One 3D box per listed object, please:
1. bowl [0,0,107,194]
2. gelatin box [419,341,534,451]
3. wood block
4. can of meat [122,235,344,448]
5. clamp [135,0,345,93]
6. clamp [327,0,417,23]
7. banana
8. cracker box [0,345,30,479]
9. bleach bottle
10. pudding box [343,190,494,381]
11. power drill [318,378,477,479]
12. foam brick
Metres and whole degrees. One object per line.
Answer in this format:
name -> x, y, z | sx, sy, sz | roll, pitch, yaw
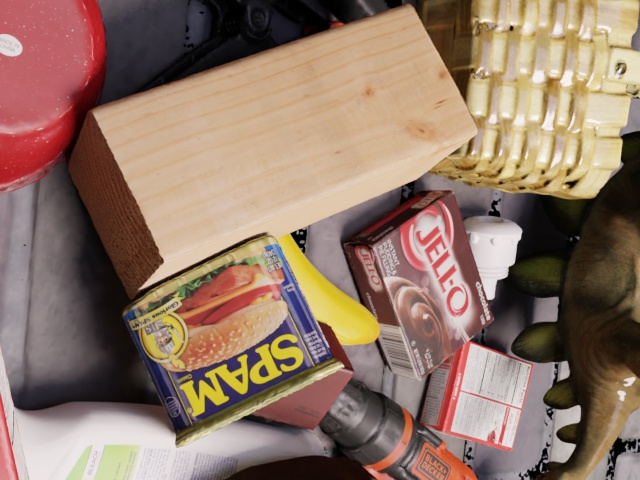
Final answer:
bowl -> -0.170, -0.101, 0.552 | 0.161, 0.055, 0.162 | -5, 98, -39
gelatin box -> 0.123, 0.121, 0.836 | 0.089, 0.030, 0.073 | 22, 79, -39
wood block -> -0.027, -0.053, 0.615 | 0.205, 0.091, 0.090 | -24, 83, -25
can of meat -> -0.050, 0.056, 0.599 | 0.102, 0.057, 0.084 | -26, 82, 0
clamp -> -0.054, -0.125, 0.657 | 0.171, 0.039, 0.120 | 7, 96, -41
clamp -> 0.012, -0.211, 0.679 | 0.164, 0.036, 0.210 | -36, 114, -49
banana -> -0.018, 0.009, 0.701 | 0.069, 0.037, 0.197 | -43, 120, -27
cracker box -> -0.224, 0.089, 0.482 | 0.164, 0.072, 0.214 | -11, 104, -14
bleach bottle -> -0.117, 0.133, 0.618 | 0.250, 0.068, 0.102 | 22, 81, -37
pudding box -> 0.074, 0.031, 0.779 | 0.089, 0.039, 0.113 | -33, 115, -33
power drill -> 0.020, 0.202, 0.742 | 0.184, 0.057, 0.187 | 41, 70, -32
foam brick -> -0.029, 0.078, 0.674 | 0.078, 0.051, 0.053 | 22, 112, -31
